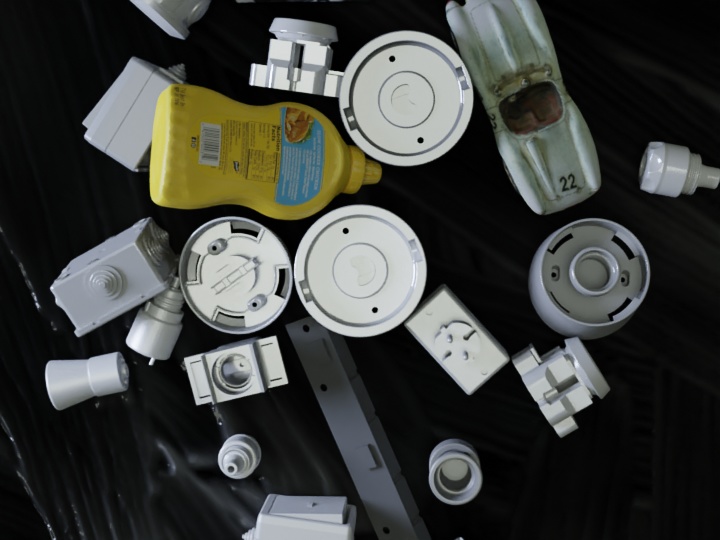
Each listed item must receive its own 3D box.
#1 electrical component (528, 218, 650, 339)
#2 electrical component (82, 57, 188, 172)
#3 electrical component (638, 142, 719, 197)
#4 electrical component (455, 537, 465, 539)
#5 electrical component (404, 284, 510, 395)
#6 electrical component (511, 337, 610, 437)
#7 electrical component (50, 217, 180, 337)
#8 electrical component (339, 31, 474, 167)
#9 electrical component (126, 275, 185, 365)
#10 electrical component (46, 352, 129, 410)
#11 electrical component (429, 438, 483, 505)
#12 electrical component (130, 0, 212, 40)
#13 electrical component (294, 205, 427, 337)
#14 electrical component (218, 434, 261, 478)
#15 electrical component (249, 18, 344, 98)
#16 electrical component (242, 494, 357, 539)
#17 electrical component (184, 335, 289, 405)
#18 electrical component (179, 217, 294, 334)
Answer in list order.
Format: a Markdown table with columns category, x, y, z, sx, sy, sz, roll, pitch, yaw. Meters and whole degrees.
| category | x | y | z | sx | sy | sz | roll | pitch | yaw |
| --- | --- | --- | --- | --- | --- | --- | --- | --- | --- |
| electrical component | 0.193 | 0.007 | 0.904 | 0.099 | 0.064 | 0.099 | 0 | 81 | 3 |
| electrical component | -0.182 | -0.137 | 0.904 | 0.061 | 0.061 | 0.096 | 33 | 96 | 0 |
| electrical component | 0.265 | -0.081 | 0.890 | 0.062 | 0.043 | 0.043 | 11 | 96 | 1 |
| electrical component | 0.092 | 0.256 | 0.925 | 0.077 | 0.066 | 0.047 | 31 | 97 | 30 |
| electrical component | 0.081 | 0.060 | 0.898 | 0.047 | 0.075 | 0.083 | -43 | 91 | 6 |
| electrical component | 0.172 | 0.092 | 0.905 | 0.057 | 0.058 | 0.078 | -32 | 93 | 9 |
| electrical component | -0.204 | 0.003 | 0.901 | 0.100 | 0.099 | 0.048 | -28 | 106 | 6 |
| electrical component | 0.039 | -0.140 | 0.890 | 0.108 | 0.060 | 0.108 | 0 | 95 | 4 |
| electrical component | -0.172 | 0.041 | 0.931 | 0.040 | 0.040 | 0.078 | 24 | 96 | 1 |
| electrical component | -0.236 | 0.094 | 0.940 | 0.065 | 0.044 | 0.044 | -12 | 94 | 0 |
| electrical component | 0.081 | 0.171 | 0.918 | 0.045 | 0.055 | 0.045 | 0 | 95 | 4 |
| electrical component | -0.162 | -0.232 | 0.886 | 0.080 | 0.080 | 0.051 | 41 | 91 | -1 |
| electrical component | 0.000 | 0.000 | 0.904 | 0.108 | 0.060 | 0.108 | 0 | 92 | -1 |
| electrical component | -0.106 | 0.163 | 0.926 | 0.035 | 0.061 | 0.035 | 0 | 95 | 4 |
| electrical component | -0.049 | -0.177 | 0.895 | 0.078 | 0.058 | 0.057 | 9 | 99 | 3 |
| electrical component | -0.053 | 0.227 | 0.929 | 0.096 | 0.061 | 0.061 | 7 | 96 | 3 |
| electrical component | -0.103 | 0.083 | 0.918 | 0.081 | 0.064 | 0.042 | -13 | 95 | 5 |
| electrical component | -0.103 | 0.003 | 0.910 | 0.099 | 0.064 | 0.099 | 0 | 95 | 4 |
